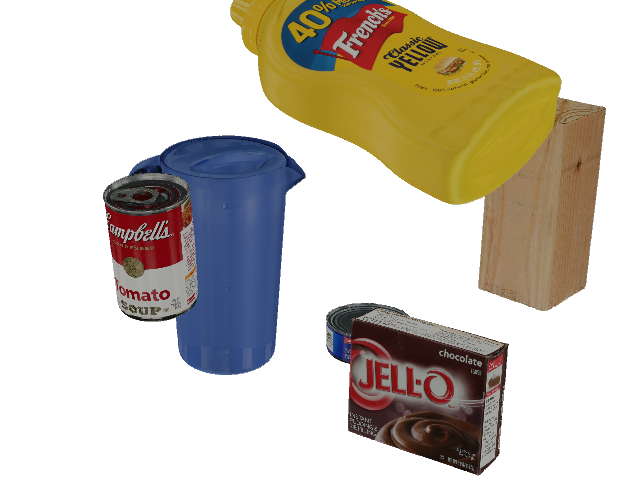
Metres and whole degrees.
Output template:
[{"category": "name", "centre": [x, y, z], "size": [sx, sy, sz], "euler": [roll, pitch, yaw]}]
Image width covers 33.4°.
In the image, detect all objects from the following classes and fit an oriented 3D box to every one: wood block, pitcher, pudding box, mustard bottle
[{"category": "wood block", "centre": [0.236, -0.043, 1.144], "size": [0.090, 0.206, 0.090], "euler": [20, 28, 38]}, {"category": "pitcher", "centre": [-0.112, 0.017, 1.143], "size": [0.149, 0.243, 0.144], "euler": [22, 31, 39]}, {"category": "pudding box", "centre": [0.074, 0.105, 0.761], "size": [0.114, 0.090, 0.039], "euler": [12, 21, 31]}, {"category": "mustard bottle", "centre": [0.024, -0.092, 0.572], "size": [0.192, 0.058, 0.096], "euler": [31, 53, 30]}]

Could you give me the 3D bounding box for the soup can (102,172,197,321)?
[{"category": "soup can", "centre": [-0.135, 0.005, 0.859], "size": [0.068, 0.102, 0.068], "euler": [-1, 30, 0]}]

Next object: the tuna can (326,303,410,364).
[{"category": "tuna can", "centre": [0.048, 0.094, 1.064], "size": [0.086, 0.034, 0.086], "euler": [1, 18, -1]}]
